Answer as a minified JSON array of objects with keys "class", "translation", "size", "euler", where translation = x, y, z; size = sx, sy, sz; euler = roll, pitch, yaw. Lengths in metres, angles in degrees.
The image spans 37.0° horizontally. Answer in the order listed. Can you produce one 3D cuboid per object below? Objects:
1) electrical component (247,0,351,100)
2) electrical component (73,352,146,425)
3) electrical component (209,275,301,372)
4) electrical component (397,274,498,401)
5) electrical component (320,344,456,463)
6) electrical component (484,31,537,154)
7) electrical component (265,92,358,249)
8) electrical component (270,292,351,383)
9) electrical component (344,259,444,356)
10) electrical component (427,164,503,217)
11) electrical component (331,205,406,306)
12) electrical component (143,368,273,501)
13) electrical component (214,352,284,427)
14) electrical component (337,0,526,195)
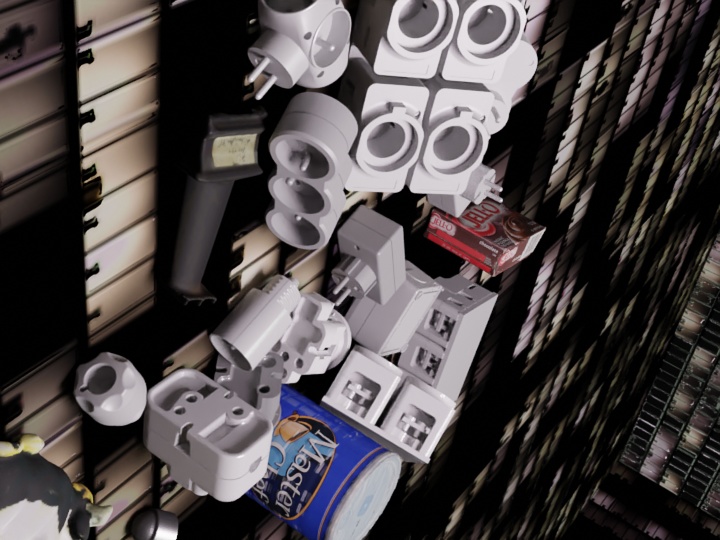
[{"class":"electrical component","translation":[-0.046,-0.145,0.700],"size":[0.079,0.044,0.077],"euler":[-53,156,-16]},{"class":"electrical component","translation":[-0.165,0.085,0.728],"size":[0.043,0.043,0.062],"euler":[-53,157,-18]},{"class":"electrical component","translation":[-0.077,0.037,0.853],"size":[0.081,0.043,0.043],"euler":[-50,155,-24]},{"class":"electrical component","translation":[0.089,0.088,1.234],"size":[0.089,0.062,0.150],"euler":[-25,138,-55]},{"class":"electrical component","translation":[0.022,0.128,1.015],"size":[0.060,0.105,0.186],"euler":[-59,178,-10]},{"class":"electrical component","translation":[0.108,-0.143,0.943],"size":[0.052,0.073,0.138],"euler":[14,126,-23]},{"class":"electrical component","translation":[-0.030,-0.081,0.780],"size":[0.138,0.052,0.073],"euler":[102,10,-59]},{"class":"electrical component","translation":[-0.043,0.059,0.933],"size":[0.057,0.058,0.078],"euler":[7,111,-62]},{"class":"electrical component","translation":[0.025,0.040,1.053],"size":[0.096,0.061,0.062],"euler":[-59,158,17]},{"class":"electrical component","translation":[0.106,-0.088,1.041],"size":[0.047,0.076,0.083],"euler":[-51,156,-20]},{"class":"electrical component","translation":[0.000,0.000,0.964],"size":[0.075,0.047,0.083],"euler":[-49,155,-25]},{"class":"electrical component","translation":[-0.116,0.127,0.811],"size":[0.054,0.095,0.059],"euler":[-36,147,-45]},{"class":"electrical component","translation":[-0.092,0.102,0.874],"size":[0.078,0.058,0.057],"euler":[-88,-175,-47]},{"class":"electrical component","translation":[0.049,-0.149,0.807],"size":[0.105,0.060,0.186],"euler":[0,124,-22]}]
